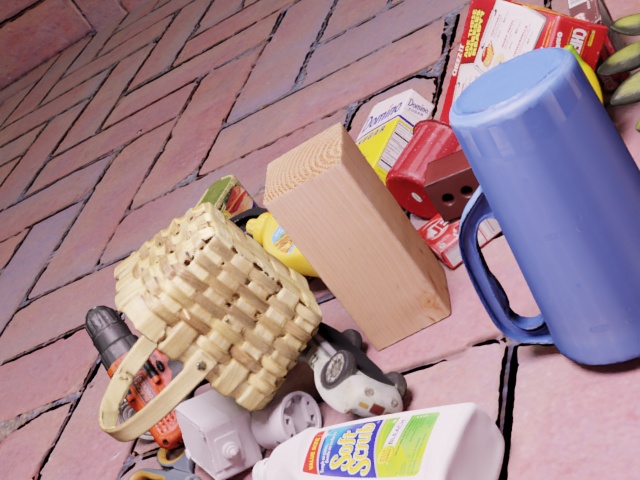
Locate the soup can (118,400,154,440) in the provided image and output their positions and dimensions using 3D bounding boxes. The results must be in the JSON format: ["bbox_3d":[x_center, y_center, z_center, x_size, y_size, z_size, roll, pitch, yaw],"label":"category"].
[{"bbox_3d":[-0.188,0.174,1.240,0.069,0.068,0.102,-24,29,27],"label":"soup can"}]

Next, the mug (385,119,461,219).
[{"bbox_3d":[0.126,-0.074,1.240,0.081,0.093,0.117,-55,-1,-23],"label":"mug"}]

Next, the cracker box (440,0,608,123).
[{"bbox_3d":[0.224,-0.184,1.211,0.214,0.072,0.164,-130,51,-65],"label":"cracker box"}]

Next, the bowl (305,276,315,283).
[{"bbox_3d":[-0.046,0.004,1.356,0.162,0.055,0.162,-30,27,17],"label":"bowl"}]

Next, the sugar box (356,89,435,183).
[{"bbox_3d":[0.068,-0.096,1.304,0.093,0.048,0.176,-15,47,60],"label":"sugar box"}]

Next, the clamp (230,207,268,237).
[{"bbox_3d":[-0.125,0.004,1.346,0.172,0.039,0.120,-16,35,40],"label":"clamp"}]

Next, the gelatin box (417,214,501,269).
[{"bbox_3d":[0.155,-0.015,1.154,0.089,0.030,0.073,-38,25,-1],"label":"gelatin box"}]

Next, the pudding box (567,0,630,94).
[{"bbox_3d":[0.322,-0.234,1.234,0.039,0.090,0.113,-22,28,25],"label":"pudding box"}]

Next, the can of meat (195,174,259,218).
[{"bbox_3d":[-0.128,-0.029,1.484,0.058,0.084,0.102,-17,32,38],"label":"can of meat"}]

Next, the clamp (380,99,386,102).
[{"bbox_3d":[0.103,-0.121,1.380,0.210,0.036,0.164,2,58,53],"label":"clamp"}]

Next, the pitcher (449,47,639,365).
[{"bbox_3d":[0.194,-0.024,0.867,0.149,0.242,0.145,-39,22,-17],"label":"pitcher"}]

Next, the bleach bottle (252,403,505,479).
[{"bbox_3d":[0.033,0.201,0.916,0.251,0.068,0.102,-17,32,42],"label":"bleach bottle"}]

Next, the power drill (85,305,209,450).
[{"bbox_3d":[-0.146,0.107,1.170,0.187,0.184,0.057,-36,-16,-3],"label":"power drill"}]

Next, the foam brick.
[{"bbox_3d":[0.158,-0.064,1.135,0.078,0.053,0.051,-23,27,24],"label":"foam brick"}]

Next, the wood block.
[{"bbox_3d":[0.040,-0.002,1.076,0.091,0.206,0.090,-29,26,18],"label":"wood block"}]

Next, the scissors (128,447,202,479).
[{"bbox_3d":[-0.128,0.239,1.112,0.202,0.016,0.096,-13,34,41],"label":"scissors"}]

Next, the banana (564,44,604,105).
[{"bbox_3d":[0.254,-0.096,1.091,0.037,0.069,0.198,176,107,-69],"label":"banana"}]

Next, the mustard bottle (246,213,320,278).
[{"bbox_3d":[-0.008,0.002,1.236,0.192,0.058,0.096,14,52,34],"label":"mustard bottle"}]
